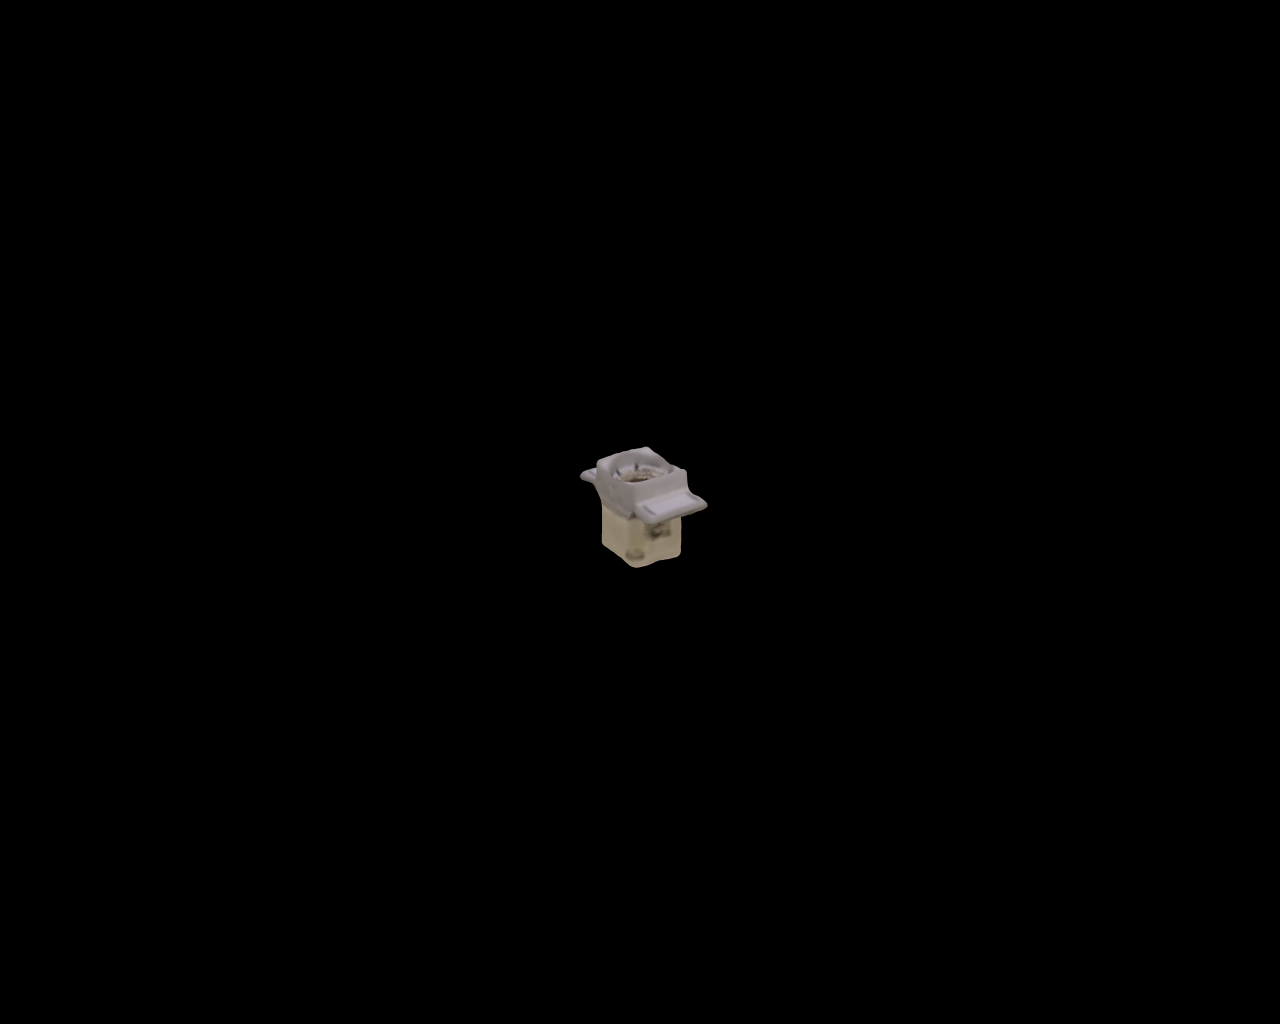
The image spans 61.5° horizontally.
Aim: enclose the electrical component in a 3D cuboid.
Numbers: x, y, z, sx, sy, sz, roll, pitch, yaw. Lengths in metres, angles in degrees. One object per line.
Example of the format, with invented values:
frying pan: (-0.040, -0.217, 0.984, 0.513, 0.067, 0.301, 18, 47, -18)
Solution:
electrical component: (0.001, -0.003, 0.650, 0.042, 0.063, 0.081, -16, 31, -28)
